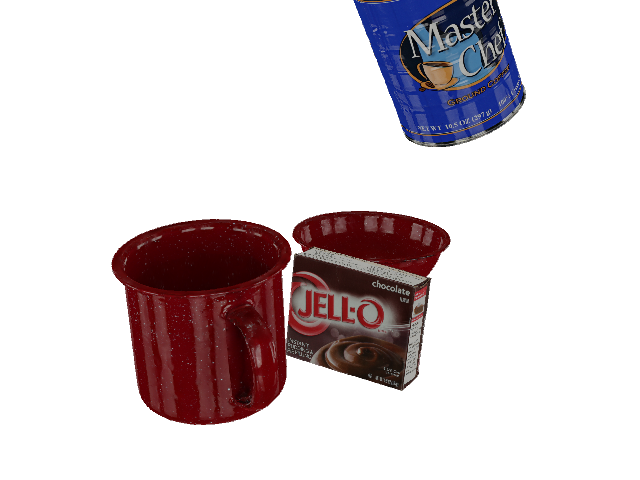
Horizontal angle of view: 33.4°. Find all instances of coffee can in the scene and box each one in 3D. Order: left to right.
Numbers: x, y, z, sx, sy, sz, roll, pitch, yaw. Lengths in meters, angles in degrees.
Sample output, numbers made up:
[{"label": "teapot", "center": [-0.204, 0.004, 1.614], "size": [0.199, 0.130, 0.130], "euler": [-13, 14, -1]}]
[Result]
[{"label": "coffee can", "center": [0.089, -0.158, 0.817], "size": [0.103, 0.140, 0.103], "euler": [-18, 32, 12]}]

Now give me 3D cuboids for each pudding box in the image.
[{"label": "pudding box", "center": [0.029, 0.062, 0.871], "size": [0.114, 0.090, 0.039], "euler": [13, 20, 24]}]

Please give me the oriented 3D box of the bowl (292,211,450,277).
[{"label": "bowl", "center": [0.051, 0.018, 1.096], "size": [0.162, 0.055, 0.162], "euler": [1, 18, -1]}]

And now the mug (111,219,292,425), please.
[{"label": "mug", "center": [-0.053, 0.047, 0.558], "size": [0.093, 0.081, 0.117], "euler": [-16, 28, -29]}]
